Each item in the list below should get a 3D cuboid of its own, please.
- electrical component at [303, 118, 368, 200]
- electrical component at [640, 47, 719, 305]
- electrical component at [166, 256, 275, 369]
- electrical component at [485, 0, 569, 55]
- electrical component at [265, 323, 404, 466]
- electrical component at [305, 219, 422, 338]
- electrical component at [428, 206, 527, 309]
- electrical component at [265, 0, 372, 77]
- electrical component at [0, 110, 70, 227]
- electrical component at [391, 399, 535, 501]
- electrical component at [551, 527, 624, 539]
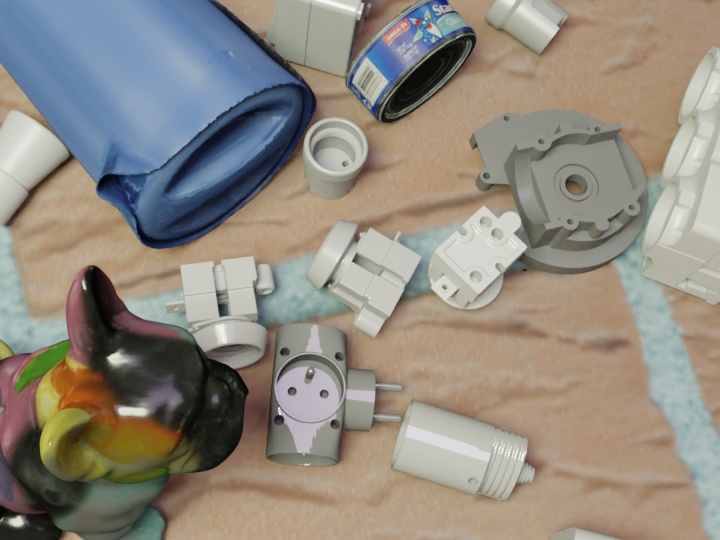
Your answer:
[{"bbox_3d":[-0.017,-0.069,0.686,0.040,0.046,0.040,2,71,-6],"label":"electrical component"},{"bbox_3d":[0.235,-0.067,0.693,0.062,0.089,0.150,21,70,1],"label":"electrical component"},{"bbox_3d":[-0.082,0.027,0.646,0.066,0.048,0.055,-7,64,-10],"label":"electrical component"},{"bbox_3d":[0.116,-0.177,0.745,0.046,0.040,0.040,37,70,0],"label":"electrical component"},{"bbox_3d":[-0.013,0.076,0.637,0.079,0.044,0.077,5,70,-5],"label":"electrical component"},{"bbox_3d":[0.000,0.000,0.665,0.055,0.048,0.066,31,70,-4],"label":"electrical component"},{"bbox_3d":[0.069,-0.003,0.669,0.066,0.055,0.048,-42,80,-18],"label":"electrical component"},{"bbox_3d":[-0.024,-0.180,0.698,0.061,0.096,0.061,16,69,0],"label":"electrical component"},{"bbox_3d":[-0.216,-0.060,0.662,0.044,0.044,0.065,32,75,5],"label":"electrical component"},{"bbox_3d":[0.063,0.109,0.635,0.081,0.043,0.043,18,70,-1],"label":"electrical component"},{"bbox_3d":[0.126,0.196,0.608,0.056,0.050,0.089,15,70,-2],"label":"electrical component"}]
